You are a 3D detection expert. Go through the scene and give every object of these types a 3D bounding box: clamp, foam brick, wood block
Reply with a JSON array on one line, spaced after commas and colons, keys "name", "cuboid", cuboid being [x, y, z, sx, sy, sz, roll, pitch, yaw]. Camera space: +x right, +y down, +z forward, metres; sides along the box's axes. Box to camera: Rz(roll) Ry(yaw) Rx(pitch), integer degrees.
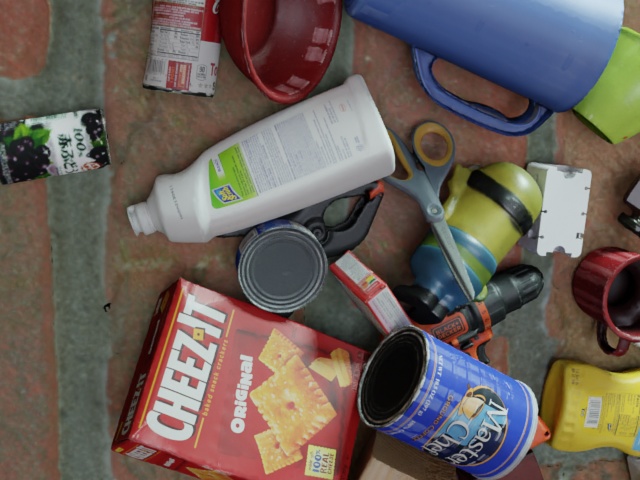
[{"name": "clamp", "cuboid": [-0.007, 0.001, 1.053, 0.171, 0.039, 0.120, -25, 115, -4]}, {"name": "foam brick", "cuboid": [0.193, 0.253, 1.142, 0.078, 0.053, 0.051, -24, 105, -9]}, {"name": "wood block", "cuboid": [0.049, 0.298, 1.064, 0.090, 0.090, 0.206, 27, 107, 0]}]

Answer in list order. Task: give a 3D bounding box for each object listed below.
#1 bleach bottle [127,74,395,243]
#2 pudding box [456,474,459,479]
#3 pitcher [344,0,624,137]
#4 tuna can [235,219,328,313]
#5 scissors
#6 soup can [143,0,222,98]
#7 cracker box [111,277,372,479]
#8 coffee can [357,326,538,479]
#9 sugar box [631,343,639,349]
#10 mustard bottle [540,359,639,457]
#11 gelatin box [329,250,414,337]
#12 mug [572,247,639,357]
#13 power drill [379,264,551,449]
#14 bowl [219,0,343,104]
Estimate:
[{"name": "bleach bottle", "cuboid": [-0.061, -0.067, 1.007, 0.250, 0.068, 0.102, -20, 68, -3]}, {"name": "pudding box", "cuboid": [0.112, 0.295, 1.136, 0.090, 0.039, 0.113, -22, 104, -9]}, {"name": "pitcher", "cuboid": [0.146, -0.211, 1.009, 0.242, 0.145, 0.149, 19, 65, -13]}, {"name": "tuna can", "cuboid": [-0.037, 0.024, 1.016, 0.086, 0.034, 0.086, -3, 107, -9]}, {"name": "scissors", "cuboid": [0.121, -0.040, 1.028, 0.096, 0.016, 0.202, -30, 68, -17]}, {"name": "soup can", "cuboid": [-0.123, -0.185, 0.972, 0.068, 0.068, 0.102, 6, 99, -15]}, {"name": "cracker box", "cuboid": [-0.067, 0.151, 1.012, 0.213, 0.072, 0.164, 23, 63, -17]}, {"name": "coffee can", "cuboid": [0.121, 0.156, 1.012, 0.140, 0.103, 0.103, 29, 92, -24]}, {"name": "sugar box", "cuboid": [0.425, 0.112, 1.179, 0.176, 0.048, 0.093, 32, 91, -14]}, {"name": "mustard bottle", "cuboid": [0.338, 0.186, 1.163, 0.191, 0.058, 0.096, 8, 93, -15]}, {"name": "gelatin box", "cuboid": [0.055, 0.060, 1.046, 0.030, 0.073, 0.089, -40, 130, -5]}, {"name": "mug", "cuboid": [0.317, 0.064, 1.122, 0.093, 0.081, 0.117, 6, 99, -15]}, {"name": "power drill", "cuboid": [0.173, 0.135, 1.114, 0.184, 0.057, 0.187, -25, 103, -5]}, {"name": "bowl", "cuboid": [-0.043, -0.207, 0.970, 0.161, 0.055, 0.162, -29, 126, -51]}]
